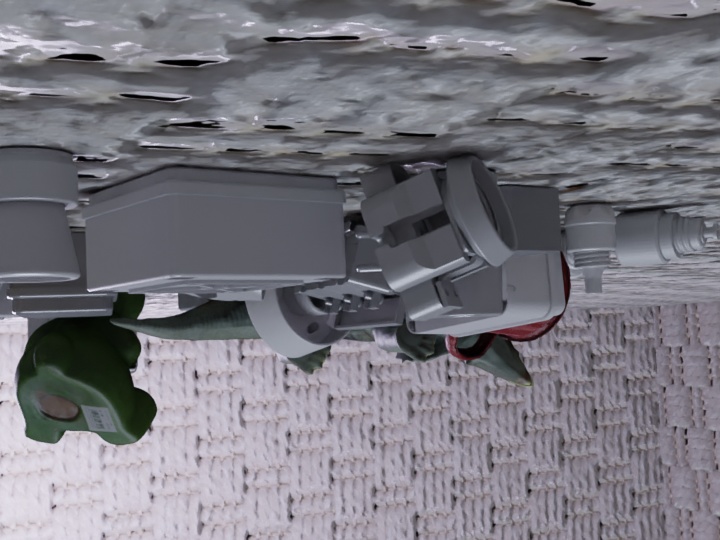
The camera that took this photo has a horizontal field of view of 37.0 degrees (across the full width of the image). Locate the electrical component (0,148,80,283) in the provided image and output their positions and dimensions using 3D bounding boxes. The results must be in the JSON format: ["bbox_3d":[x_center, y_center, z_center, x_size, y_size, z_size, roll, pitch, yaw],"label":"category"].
[{"bbox_3d":[-0.147,-0.023,0.477,0.045,0.055,0.045,-2,176,0],"label":"electrical component"}]

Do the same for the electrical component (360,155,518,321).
[{"bbox_3d":[0.041,-0.021,0.529,0.057,0.078,0.058,-24,167,21],"label":"electrical component"}]

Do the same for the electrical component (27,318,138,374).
[{"bbox_3d":[-0.283,0.053,1.095,0.109,0.108,0.056,-1,173,-15],"label":"electrical component"}]

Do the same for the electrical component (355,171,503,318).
[{"bbox_3d":[0.037,-0.012,0.587,0.079,0.077,0.044,-3,176,11],"label":"electrical component"}]

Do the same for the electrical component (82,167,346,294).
[{"bbox_3d":[-0.080,-0.018,0.587,0.109,0.056,0.109,1,175,-37],"label":"electrical component"}]

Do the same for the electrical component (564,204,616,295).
[{"bbox_3d":[0.159,-0.014,0.741,0.035,0.061,0.035,-2,176,0],"label":"electrical component"}]

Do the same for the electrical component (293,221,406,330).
[{"bbox_3d":[0.000,0.000,0.780,0.063,0.078,0.121,15,170,-20],"label":"electrical component"}]

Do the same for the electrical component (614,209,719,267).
[{"bbox_3d":[0.219,-0.024,0.777,0.078,0.040,0.040,-5,175,34],"label":"electrical component"}]

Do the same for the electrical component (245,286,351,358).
[{"bbox_3d":[-0.050,0.020,0.871,0.099,0.099,0.064,2,168,-44],"label":"electrical component"}]

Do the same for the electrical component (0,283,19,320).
[{"bbox_3d":[-0.344,0.015,0.884,0.109,0.056,0.109,-5,175,33],"label":"electrical component"}]

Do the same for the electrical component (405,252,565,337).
[{"bbox_3d":[0.087,0.003,0.774,0.057,0.078,0.113,3,168,-36],"label":"electrical component"}]

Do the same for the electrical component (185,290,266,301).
[{"bbox_3d":[-0.097,-0.014,0.692,0.077,0.043,0.079,10,158,0],"label":"electrical component"}]

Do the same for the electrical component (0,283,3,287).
[{"bbox_3d":[-0.286,0.000,0.805,0.043,0.043,0.062,1,173,-38],"label":"electrical component"}]

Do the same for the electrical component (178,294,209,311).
[{"bbox_3d":[-0.154,0.018,1.105,0.083,0.047,0.076,1,174,-44],"label":"electrical component"}]

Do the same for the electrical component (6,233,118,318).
[{"bbox_3d":[-0.227,0.006,0.825,0.078,0.057,0.113,-1,176,-13],"label":"electrical component"}]

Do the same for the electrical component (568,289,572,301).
[{"bbox_3d":[0.167,0.002,1.000,0.078,0.057,0.058,-4,176,17],"label":"electrical component"}]

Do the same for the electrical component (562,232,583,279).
[{"bbox_3d":[0.179,-0.013,0.915,0.040,0.040,0.078,-2,176,-9],"label":"electrical component"}]
